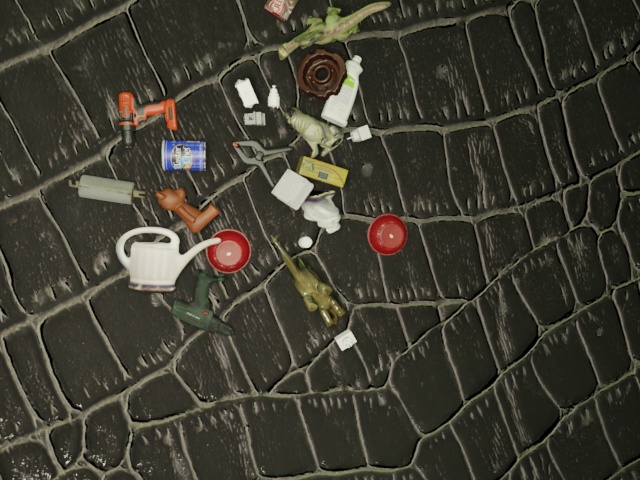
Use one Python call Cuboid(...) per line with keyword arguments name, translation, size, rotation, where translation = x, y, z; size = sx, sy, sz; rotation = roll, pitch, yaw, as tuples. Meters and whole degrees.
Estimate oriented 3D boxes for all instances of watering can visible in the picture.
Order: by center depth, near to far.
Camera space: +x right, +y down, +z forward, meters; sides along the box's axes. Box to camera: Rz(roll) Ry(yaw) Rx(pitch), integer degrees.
Cuboid(name="watering can", translation=(-0.518, 0.072, 1.749), size=(0.347, 0.104, 0.224), rotation=(5, 94, -4))

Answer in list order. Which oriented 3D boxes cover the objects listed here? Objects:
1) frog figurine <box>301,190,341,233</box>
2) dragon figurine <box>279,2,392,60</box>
Cuboid(name="frog figurine", translation=(0.006, -0.093, 1.848), size=(0.137, 0.124, 0.157), rotation=(-5, 107, 22))
Cuboid(name="dragon figurine", translation=(0.022, -0.692, 1.721), size=(0.120, 0.408, 0.248), rotation=(60, 44, -26))
